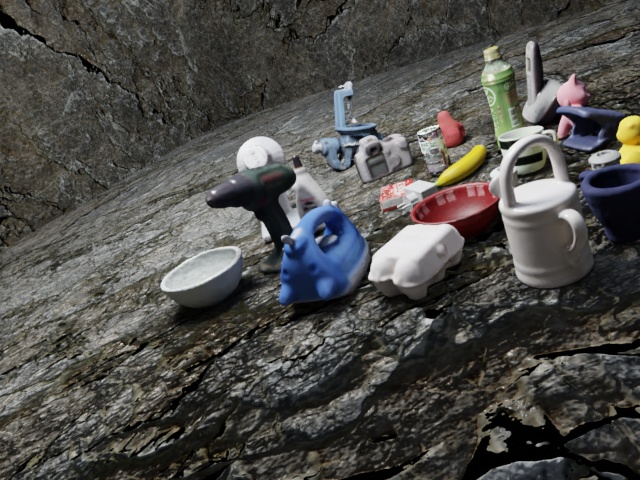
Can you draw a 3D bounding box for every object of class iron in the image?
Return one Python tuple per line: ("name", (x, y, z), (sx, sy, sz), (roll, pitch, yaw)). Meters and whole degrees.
("iron", (0.009, 0.004, 0.983), (0.118, 0.142, 0.259), (-10, 23, 28))

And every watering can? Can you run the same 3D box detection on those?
("watering can", (0.283, -0.044, 0.756), (0.101, 0.194, 0.172), (-33, 23, -27))

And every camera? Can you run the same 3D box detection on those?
("camera", (0.148, -0.227, 1.478), (0.143, 0.101, 0.136), (-22, 21, -2))

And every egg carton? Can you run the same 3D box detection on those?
("egg carton", (0.150, 0.030, 0.881), (0.107, 0.069, 0.151), (1, 30, 46))

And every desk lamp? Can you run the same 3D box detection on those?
("desk lamp", (-0.120, -0.132, 1.346), (0.118, 0.214, 0.203), (-21, 21, 1))

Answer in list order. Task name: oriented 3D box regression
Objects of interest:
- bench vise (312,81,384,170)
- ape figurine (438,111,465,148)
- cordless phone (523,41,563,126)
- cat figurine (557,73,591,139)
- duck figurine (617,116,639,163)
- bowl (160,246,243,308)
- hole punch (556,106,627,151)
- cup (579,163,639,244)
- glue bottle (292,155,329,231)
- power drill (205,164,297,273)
("bench vise", (0.071, -0.320, 1.616), (0.208, 0.220, 0.121), (-35, 24, -31))
("ape figurine", (0.327, -0.287, 1.463), (0.077, 0.092, 0.076), (-16, 21, 15))
("cordless phone", (0.519, -0.371, 1.351), (0.094, 0.185, 0.147), (-19, 21, 7))
("cat figurine", (0.543, -0.295, 1.234), (0.067, 0.118, 0.128), (-6, 26, 36))
("duck figurine", (0.530, -0.165, 0.968), (0.077, 0.086, 0.105), (-8, 25, 32))
("bowl", (-0.215, 0.082, 1.103), (0.167, 0.075, 0.167), (-19, 21, 8))
("hole punch", (0.536, -0.235, 1.131), (0.101, 0.091, 0.108), (-23, 21, -5))
("cup", (0.405, -0.048, 0.788), (0.092, 0.095, 0.117), (-25, 21, -9))
("glue bottle", (-0.026, -0.103, 1.237), (0.078, 0.173, 0.037), (-12, 23, 24))
("power drill", (-0.109, -0.047, 1.129), (0.075, 0.209, 0.230), (-6, 26, 36))
